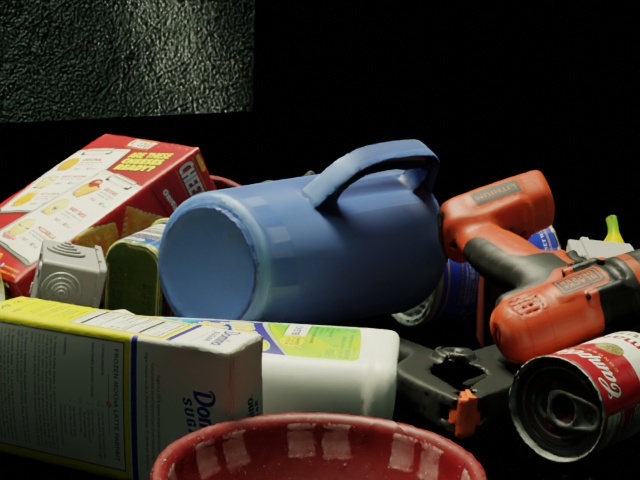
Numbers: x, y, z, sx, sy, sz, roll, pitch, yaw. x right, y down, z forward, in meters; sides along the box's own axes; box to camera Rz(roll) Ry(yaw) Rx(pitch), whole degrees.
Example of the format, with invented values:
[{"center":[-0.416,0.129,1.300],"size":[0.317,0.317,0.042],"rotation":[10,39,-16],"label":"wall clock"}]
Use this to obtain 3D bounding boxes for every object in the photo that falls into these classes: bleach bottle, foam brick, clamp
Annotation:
[{"center":[-0.076,0.085,0.698],"size":[0.251,0.068,0.102],"rotation":[6,14,4],"label":"bleach bottle"},{"center":[0.164,0.054,0.911],"size":[0.053,0.078,0.051],"rotation":[0,13,-1],"label":"foam brick"},{"center":[0.107,0.097,0.785],"size":[0.164,0.036,0.210],"rotation":[2,9,-5],"label":"clamp"}]

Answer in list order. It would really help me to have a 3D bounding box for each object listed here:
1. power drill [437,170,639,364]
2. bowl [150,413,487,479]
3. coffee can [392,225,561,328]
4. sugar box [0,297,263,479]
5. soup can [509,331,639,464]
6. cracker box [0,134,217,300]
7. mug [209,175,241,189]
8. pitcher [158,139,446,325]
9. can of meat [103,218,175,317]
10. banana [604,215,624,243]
[{"center":[0.187,0.010,0.820],"size":[0.184,0.057,0.188],"rotation":[-18,29,-12],"label":"power drill"},{"center":[-0.001,0.135,0.518],"size":[0.162,0.055,0.162],"rotation":[1,11,0],"label":"bowl"},{"center":[0.139,0.024,0.993],"size":[0.140,0.103,0.103],"rotation":[-4,12,-27],"label":"coffee can"},{"center":[-0.119,0.091,0.633],"size":[0.176,0.093,0.048],"rotation":[7,13,22],"label":"sugar box"},{"center":[0.181,0.100,0.698],"size":[0.069,0.068,0.102],"rotation":[12,14,43],"label":"soup can"},{"center":[-0.224,-0.011,0.996],"size":[0.164,0.072,0.213],"rotation":[13,44,46],"label":"cracker box"},{"center":[-0.103,-0.003,1.101],"size":[0.117,0.082,0.093],"rotation":[15,42,-13],"label":"mug"},{"center":[-0.006,0.001,0.846],"size":[0.145,0.149,0.242],"rotation":[-3,3,35],"label":"pitcher"},{"center":[-0.136,0.040,0.878],"size":[0.057,0.102,0.083],"rotation":[9,14,18],"label":"can of meat"},{"center":[0.273,0.030,1.097],"size":[0.037,0.069,0.197],"rotation":[-36,-9,37],"label":"banana"}]
